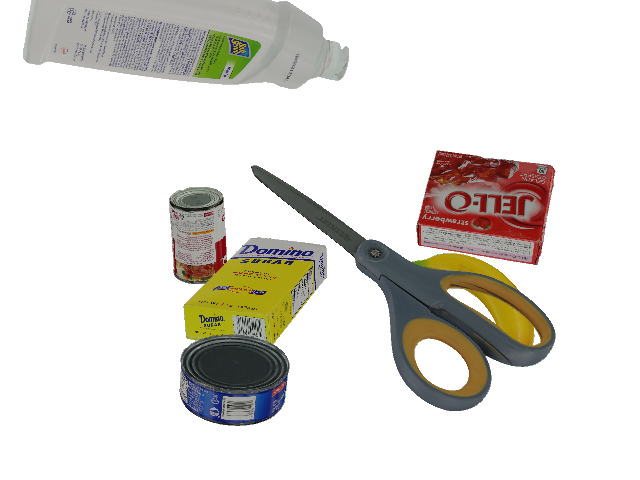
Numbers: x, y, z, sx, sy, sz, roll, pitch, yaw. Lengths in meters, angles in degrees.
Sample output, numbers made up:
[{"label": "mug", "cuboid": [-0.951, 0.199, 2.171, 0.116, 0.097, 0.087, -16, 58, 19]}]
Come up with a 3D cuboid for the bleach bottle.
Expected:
[{"label": "bleach bottle", "cuboid": [-0.102, -0.163, 0.850, 0.250, 0.068, 0.103, 10, -30, -16]}]

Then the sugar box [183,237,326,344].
[{"label": "sugar box", "cuboid": [-0.063, 0.050, 1.111, 0.093, 0.048, 0.176, 6, 27, 17]}]

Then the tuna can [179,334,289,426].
[{"label": "tuna can", "cuboid": [-0.068, 0.110, 0.844, 0.086, 0.034, 0.086, 5, 24, -3]}]

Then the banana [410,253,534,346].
[{"label": "banana", "cuboid": [0.171, 0.060, 1.115, 0.069, 0.037, 0.198, -37, 40, -11]}]

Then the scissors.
[{"label": "scissors", "cuboid": [0.027, 0.026, 0.582, 0.202, 0.016, 0.096, 24, 51, 14]}]

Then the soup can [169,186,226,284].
[{"label": "soup can", "cuboid": [-0.150, -0.007, 1.311, 0.068, 0.102, 0.068, 0, 26, 0]}]

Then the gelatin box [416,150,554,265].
[{"label": "gelatin box", "cuboid": [0.120, -0.025, 0.772, 0.089, 0.073, 0.030, 9, -37, 13]}]
